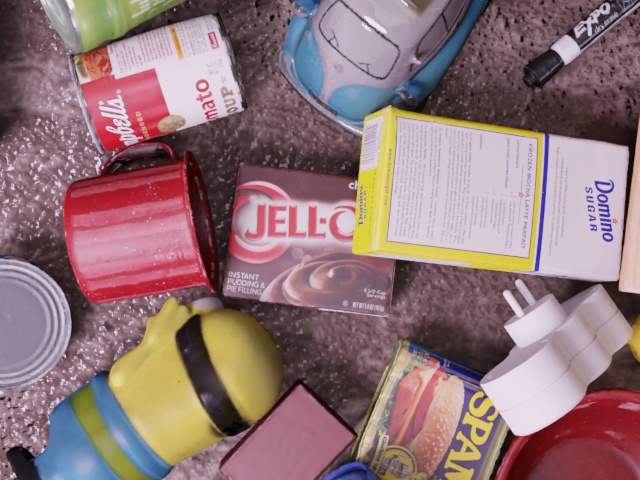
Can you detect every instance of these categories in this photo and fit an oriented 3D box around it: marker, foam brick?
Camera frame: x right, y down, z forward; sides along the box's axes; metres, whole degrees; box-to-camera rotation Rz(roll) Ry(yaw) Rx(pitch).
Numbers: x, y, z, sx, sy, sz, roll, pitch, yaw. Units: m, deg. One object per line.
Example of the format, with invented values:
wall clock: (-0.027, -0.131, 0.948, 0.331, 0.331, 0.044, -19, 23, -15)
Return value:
marker: (0.188, -0.147, 0.739, 0.121, 0.020, 0.020, -40, 88, -4)
foam brick: (-0.021, 0.136, 0.694, 0.051, 0.053, 0.078, 44, 86, 1)

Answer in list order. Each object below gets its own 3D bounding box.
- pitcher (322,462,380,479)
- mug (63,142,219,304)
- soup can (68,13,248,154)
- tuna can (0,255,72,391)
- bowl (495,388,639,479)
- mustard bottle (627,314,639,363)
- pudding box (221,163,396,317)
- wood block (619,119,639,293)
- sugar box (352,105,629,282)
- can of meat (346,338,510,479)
pitcher: (0.072, 0.258, 0.635, 0.243, 0.149, 0.145, 41, 122, -7)
mug: (-0.116, -0.015, 0.691, 0.081, 0.093, 0.117, -10, 59, 2)
soup can: (-0.105, -0.103, 0.702, 0.102, 0.068, 0.068, -17, 87, -3)
tuna can: (-0.206, 0.053, 0.694, 0.086, 0.034, 0.086, -1, 95, -15)
bowl: (0.181, 0.176, 0.693, 0.162, 0.055, 0.162, 1, 85, -7)
mustard bottle: (0.258, 0.076, 0.637, 0.096, 0.191, 0.058, 35, 87, -1)
pudding box: (-0.005, 0.001, 0.711, 0.113, 0.039, 0.090, 7, 84, -2)
wood block: (0.250, -0.064, 0.681, 0.090, 0.090, 0.206, 7, 90, 20)
sugar box: (0.113, -0.027, 0.693, 0.176, 0.048, 0.093, 8, 85, -21)
can of meat: (0.073, 0.124, 0.697, 0.084, 0.057, 0.102, 23, 85, 2)
